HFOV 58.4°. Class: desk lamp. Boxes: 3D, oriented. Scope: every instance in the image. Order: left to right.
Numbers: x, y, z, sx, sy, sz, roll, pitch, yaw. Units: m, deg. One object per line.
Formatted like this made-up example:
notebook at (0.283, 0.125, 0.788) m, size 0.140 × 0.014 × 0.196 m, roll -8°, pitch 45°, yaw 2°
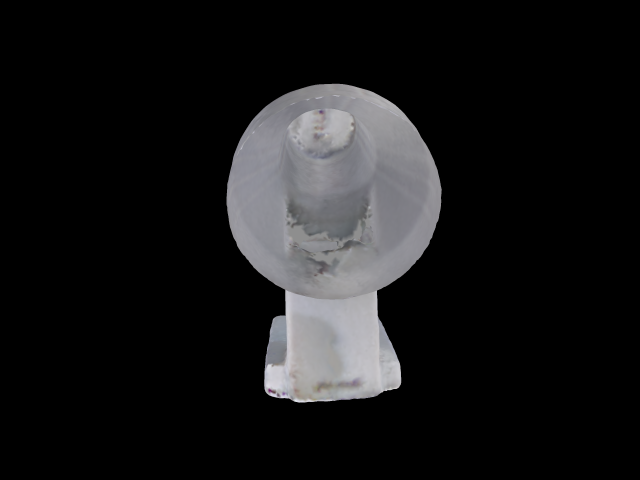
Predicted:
desk lamp at (0.004, 0.001, 0.400) m, size 0.118 × 0.213 × 0.203 m, roll -1°, pitch 11°, yaw -3°
